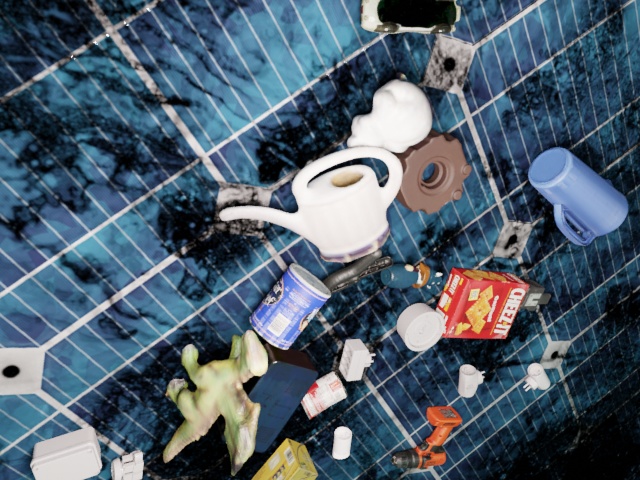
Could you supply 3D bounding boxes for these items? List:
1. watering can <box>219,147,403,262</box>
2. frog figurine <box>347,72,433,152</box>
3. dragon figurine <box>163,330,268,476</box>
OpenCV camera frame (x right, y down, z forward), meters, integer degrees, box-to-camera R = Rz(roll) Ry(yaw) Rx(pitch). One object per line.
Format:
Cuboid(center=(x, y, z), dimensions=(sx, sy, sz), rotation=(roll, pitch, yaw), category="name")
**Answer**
Cuboid(center=(0.003, -0.050, 0.986), dimensions=(0.348, 0.106, 0.220), rotation=(-23, 125, -2), category="watering can")
Cuboid(center=(0.125, -0.217, 0.954), dimensions=(0.161, 0.124, 0.134), rotation=(-37, 144, -18), category="frog figurine")
Cuboid(center=(-0.200, 0.337, 0.989), dimensions=(0.122, 0.246, 0.406), rotation=(13, 105, -34), category="dragon figurine")
